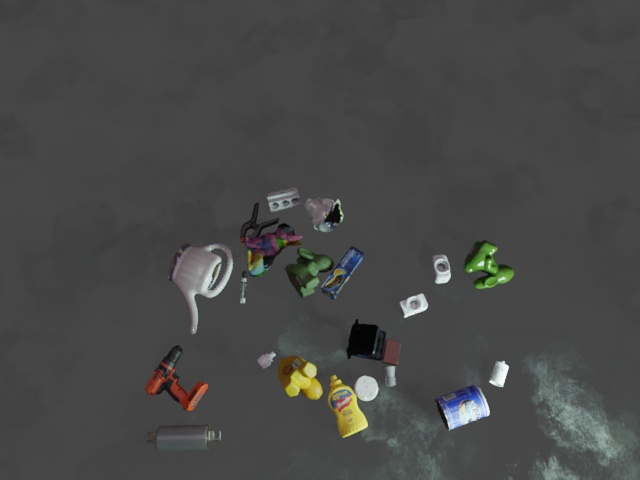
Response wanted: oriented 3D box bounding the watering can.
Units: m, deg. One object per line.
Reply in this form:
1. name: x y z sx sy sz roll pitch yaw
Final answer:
1. watering can: -0.463 0.152 1.897 0.225 0.102 0.353 20 69 13

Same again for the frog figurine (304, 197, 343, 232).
1. frog figurine: 0.006 -0.101 2.003 0.160 0.121 0.139 8 72 45
